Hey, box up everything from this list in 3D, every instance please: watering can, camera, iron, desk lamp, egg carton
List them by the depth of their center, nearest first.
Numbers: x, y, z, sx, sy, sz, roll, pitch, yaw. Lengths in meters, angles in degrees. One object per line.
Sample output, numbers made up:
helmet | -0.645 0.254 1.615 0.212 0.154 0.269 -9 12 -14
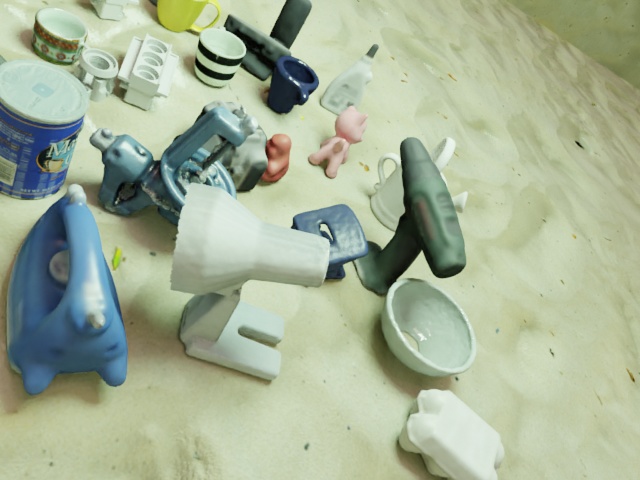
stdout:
iron | -0.267 0.026 0.619 0.119 0.141 0.258 3 52 -36
desk lamp | -0.095 0.048 0.675 0.204 0.213 0.118 23 42 -19
egg carton | 0.183 0.280 0.787 0.150 0.069 0.107 41 40 1
camera | -0.163 -0.155 0.899 0.137 0.100 0.143 -10 60 -43
watering can | 0.192 -0.108 1.057 0.173 0.193 0.101 20 43 -22

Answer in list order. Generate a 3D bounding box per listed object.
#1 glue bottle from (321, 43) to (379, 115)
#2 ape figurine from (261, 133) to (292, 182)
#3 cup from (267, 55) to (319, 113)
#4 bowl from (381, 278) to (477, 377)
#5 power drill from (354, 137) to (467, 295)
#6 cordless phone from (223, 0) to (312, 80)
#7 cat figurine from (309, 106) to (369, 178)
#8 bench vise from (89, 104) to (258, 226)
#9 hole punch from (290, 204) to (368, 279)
glue bottle | 0.073 -0.336 1.194 0.078 0.173 0.037 25 42 -17
ape figurine | -0.079 -0.143 0.961 0.076 0.092 0.077 18 44 -24
cup | -0.057 -0.282 1.104 0.092 0.094 0.117 7 49 -33
bowl | 0.156 0.146 0.887 0.168 0.074 0.167 21 43 -21
power drill | 0.135 -0.019 0.919 0.076 0.208 0.229 0 53 -37
cordless phone | -0.105 -0.429 1.133 0.148 0.184 0.094 27 41 -14
cat figurine | 0.047 -0.198 1.088 0.067 0.117 0.128 35 40 -5
bench vise | -0.183 -0.095 0.735 0.208 0.219 0.121 12 47 -29
hole punch | 0.008 0.003 0.892 0.101 0.091 0.108 1 53 -37
